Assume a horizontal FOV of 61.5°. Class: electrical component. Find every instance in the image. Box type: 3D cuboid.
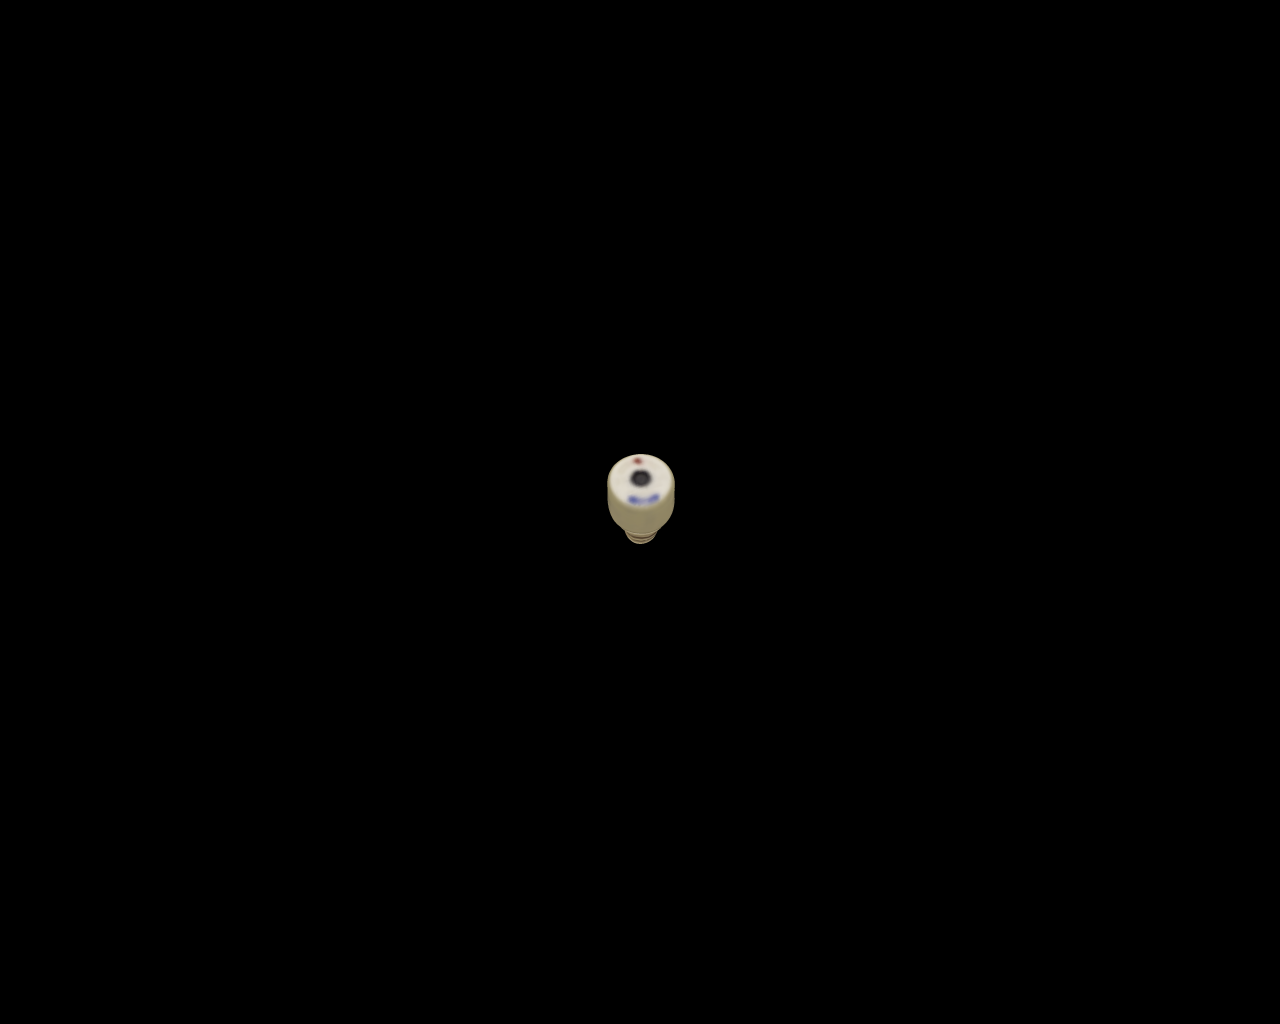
[{"bbox_3d":[0.001,-0.003,0.650,0.040,0.040,0.078,0,-31,0],"label":"electrical component"}]
